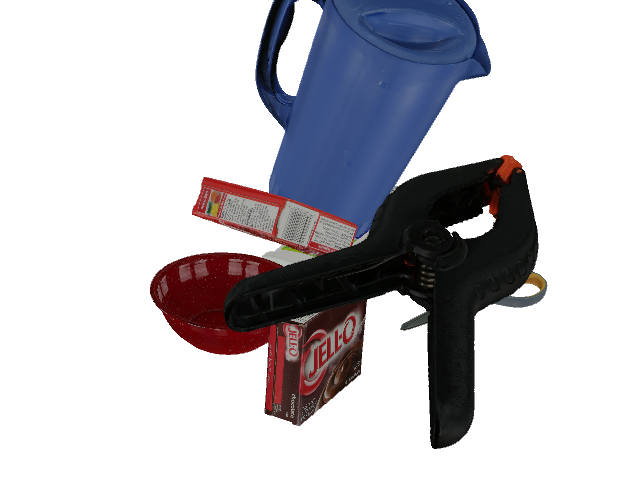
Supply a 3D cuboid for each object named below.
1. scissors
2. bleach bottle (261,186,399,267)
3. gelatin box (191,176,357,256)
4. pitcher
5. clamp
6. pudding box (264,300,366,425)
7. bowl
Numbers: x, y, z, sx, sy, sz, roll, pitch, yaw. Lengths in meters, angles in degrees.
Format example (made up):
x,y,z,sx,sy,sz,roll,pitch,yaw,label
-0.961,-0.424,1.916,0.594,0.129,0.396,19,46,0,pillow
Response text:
x,y,z,sx,sy,sz,roll,pitch,yaw,label
0.145,0.047,1.101,0.201,0.016,0.096,-7,40,-29,scissors
0.031,-0.004,1.329,0.103,0.068,0.250,16,36,26,bleach bottle
-0.029,-0.013,0.711,0.073,0.030,0.089,17,-1,35,gelatin box
0.026,-0.118,0.946,0.144,0.149,0.243,-12,-34,-32,pitcher
0.054,0.020,0.486,0.120,0.039,0.171,39,56,24,clamp
-0.002,0.087,0.882,0.039,0.090,0.113,14,23,23,pudding box
-0.098,0.073,1.122,0.162,0.055,0.162,4,27,-2,bowl
